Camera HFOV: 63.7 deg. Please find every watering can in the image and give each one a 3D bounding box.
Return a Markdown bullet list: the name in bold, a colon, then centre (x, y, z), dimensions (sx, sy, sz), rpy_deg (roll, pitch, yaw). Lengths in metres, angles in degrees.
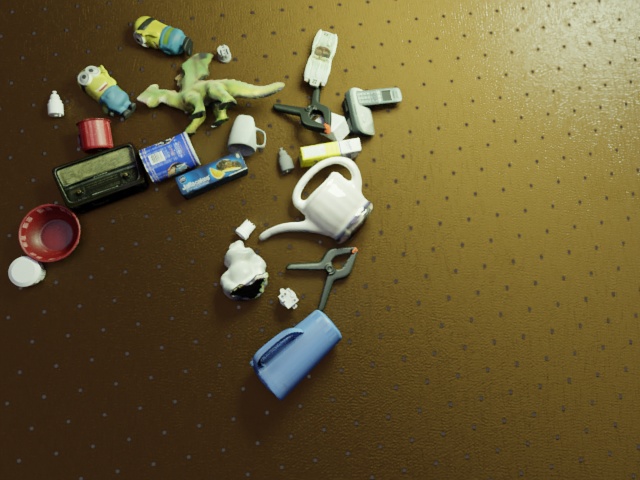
- **watering can**: centre (0.005, -0.075, 1.491), dimensions (0.224, 0.104, 0.347), rpy_deg (42, 93, 0)

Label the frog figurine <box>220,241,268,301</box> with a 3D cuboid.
- **frog figurine**: centre (-0.222, 0.088, 1.450), dimensions (0.137, 0.120, 0.162), rpy_deg (-37, 51, -1)

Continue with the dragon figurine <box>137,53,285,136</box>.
- **dragon figurine**: centre (-0.328, -0.455, 1.504), dimensions (0.411, 0.120, 0.246), rpy_deg (-22, 72, -4)
